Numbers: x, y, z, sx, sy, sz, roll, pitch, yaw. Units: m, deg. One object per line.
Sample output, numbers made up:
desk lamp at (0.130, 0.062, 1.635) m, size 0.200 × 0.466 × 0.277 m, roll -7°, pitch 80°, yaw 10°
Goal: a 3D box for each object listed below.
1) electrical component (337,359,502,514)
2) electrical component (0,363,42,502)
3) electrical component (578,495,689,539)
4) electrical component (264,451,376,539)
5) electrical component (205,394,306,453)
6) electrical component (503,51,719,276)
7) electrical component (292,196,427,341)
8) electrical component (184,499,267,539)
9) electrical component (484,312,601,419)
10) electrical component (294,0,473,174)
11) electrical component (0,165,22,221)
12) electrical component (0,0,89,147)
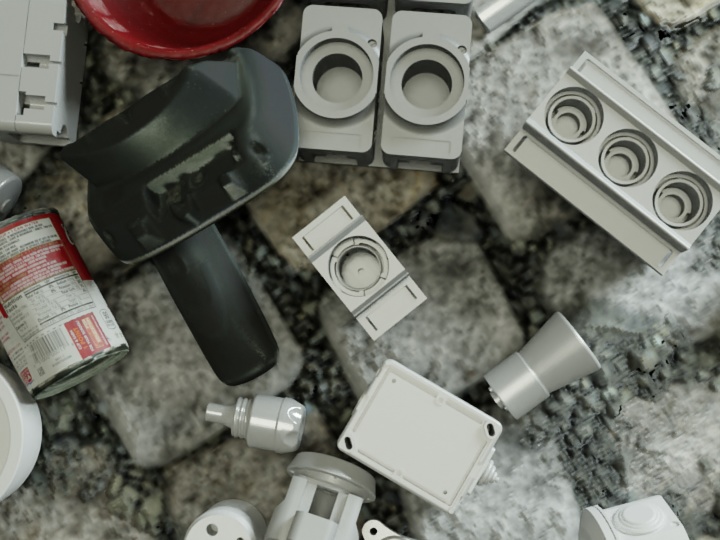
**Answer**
electrical component at (0.042, 0.103, 0.659) m, size 0.096 × 0.061 × 0.061 m, roll 30°, pitch 87°, yaw 5°
electrical component at (-0.253, 0.103, 0.672) m, size 0.108 × 0.060 × 0.108 m, roll 0°, pitch 85°, yaw 3°
electrical component at (0.165, 0.176, 0.639) m, size 0.051 × 0.080 × 0.080 m, roll -14°, pitch 85°, yaw -4°
electrical component at (-0.023, 0.147, 0.654) m, size 0.058 × 0.078 × 0.057 m, roll 18°, pitch 65°, yaw 4°
electrical component at (-0.067, 0.094, 0.678) m, size 0.061 × 0.035 × 0.035 m, roll 9°, pitch 86°, yaw 5°
electrical component at (0.160, -0.064, 0.666) m, size 0.121 × 0.063 × 0.078 m, roll 39°, pitch 88°, yaw 5°
electrical component at (0.000, 0.000, 0.668) m, size 0.042 × 0.064 × 0.081 m, roll -38°, pitch 85°, yaw -2°
electrical component at (-0.082, 0.167, 0.662) m, size 0.045 × 0.055 × 0.045 m, roll 0°, pitch 85°, yaw 3°
electrical component at (0.111, 0.062, 0.670) m, size 0.065 × 0.044 × 0.044 m, roll -37°, pitch 85°, yaw 4°
electrical component at (0.019, -0.161, 0.682) m, size 0.105 × 0.060 × 0.186 m, roll 5°, pitch 86°, yaw 3°
electrical component at (-0.257, -0.060, 0.696) m, size 0.078 × 0.040 × 0.040 m, roll 33°, pitch 87°, yaw 5°
electrical component at (-0.214, -0.129, 0.694) m, size 0.056 × 0.050 × 0.089 m, roll 5°, pitch 85°, yaw 3°
